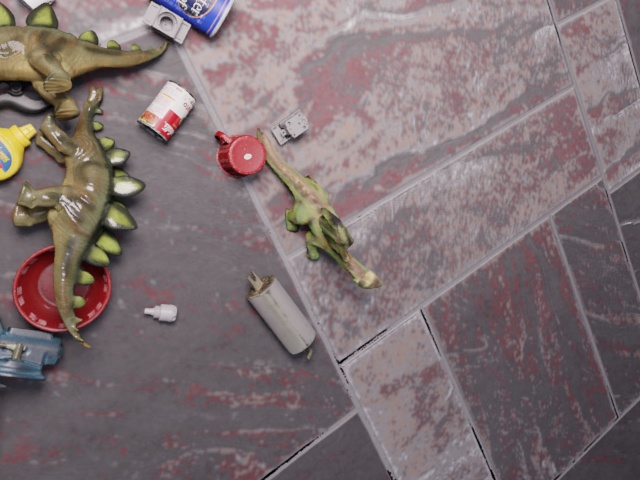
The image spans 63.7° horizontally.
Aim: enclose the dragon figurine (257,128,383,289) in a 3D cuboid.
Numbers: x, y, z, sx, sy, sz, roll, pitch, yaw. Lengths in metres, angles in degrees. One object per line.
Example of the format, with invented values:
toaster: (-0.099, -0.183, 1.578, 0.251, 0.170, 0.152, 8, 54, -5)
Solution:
dragon figurine: (0.003, -0.054, 1.066, 0.123, 0.244, 0.405, -39, 111, -11)
